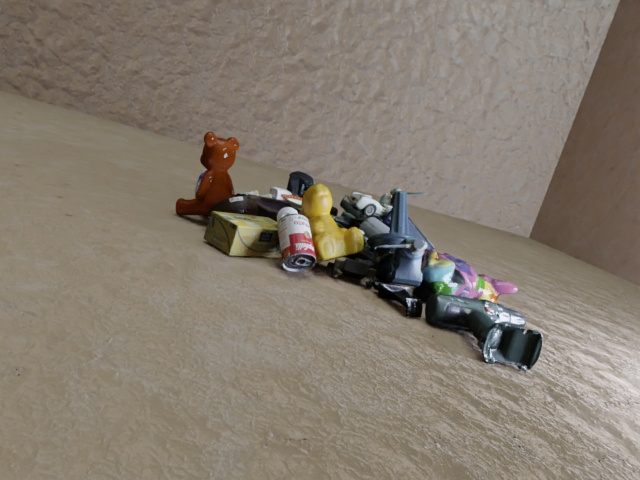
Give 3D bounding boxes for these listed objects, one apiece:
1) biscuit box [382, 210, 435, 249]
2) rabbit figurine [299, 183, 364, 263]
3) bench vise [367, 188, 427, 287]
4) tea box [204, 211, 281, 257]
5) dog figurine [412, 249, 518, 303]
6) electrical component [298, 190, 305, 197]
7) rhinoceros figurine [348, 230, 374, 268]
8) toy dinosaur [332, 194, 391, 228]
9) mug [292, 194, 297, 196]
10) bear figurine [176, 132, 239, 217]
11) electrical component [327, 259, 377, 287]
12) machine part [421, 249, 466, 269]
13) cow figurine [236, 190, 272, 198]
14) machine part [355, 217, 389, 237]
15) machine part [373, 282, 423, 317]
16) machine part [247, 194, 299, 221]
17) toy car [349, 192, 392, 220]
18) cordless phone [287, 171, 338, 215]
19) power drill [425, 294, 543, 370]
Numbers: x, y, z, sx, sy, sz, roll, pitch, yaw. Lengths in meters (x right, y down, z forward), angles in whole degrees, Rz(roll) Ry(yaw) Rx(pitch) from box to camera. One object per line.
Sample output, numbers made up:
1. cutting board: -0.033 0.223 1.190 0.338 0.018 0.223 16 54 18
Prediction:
1. biscuit box: 0.260 -0.011 1.578 0.059 0.063 0.202 30 -10 48
2. rabbit figurine: 0.007 -0.038 1.199 0.122 0.173 0.162 -16 2 -24
3. bench vise: 0.172 -0.011 1.187 0.129 0.240 0.223 5 -19 0
4. tea box: -0.150 -0.010 1.155 0.098 0.068 0.169 29 14 39
5. dog figurine: 0.328 0.107 1.207 0.219 0.108 0.191 21 10 7
6. electrical component: -0.032 -0.082 1.567 0.058 0.114 0.134 18 10 28
7. rhinoceros figurine: 0.110 0.016 1.401 0.112 0.073 0.190 10 13 -27
8. toy dinosaur: 0.138 -0.047 1.664 0.192 0.131 0.405 32 25 10
9. mug: -0.063 -0.086 1.668 0.107 0.080 0.110 21 -13 -38
10. bear figurine: -0.265 -0.154 1.291 0.132 0.195 0.120 0 3 34
11. electrical component: 0.069 0.070 1.162 0.102 0.045 0.078 18 -18 -9
12. machine part: 0.327 0.070 1.509 0.179 0.056 0.179 15 12 -3
13. cow figurine: -0.185 -0.097 1.513 0.098 0.068 0.168 -6 16 -35
14. machine part: 0.183 0.007 1.477 0.079 0.079 0.243 6 25 -45
15. machine part: 0.163 0.116 1.088 0.084 0.039 0.139 18 8 -19
16. machine part: -0.094 -0.043 1.358 0.201 0.087 0.201 6 15 -39
17. toy car: 0.173 -0.088 1.578 0.201 0.056 0.074 18 11 -34
18. cordless phone: -0.023 -0.135 1.747 0.184 0.146 0.089 13 19 -6
19. power drill: 0.327 0.161 1.004 0.232 0.086 0.207 13 15 -11
